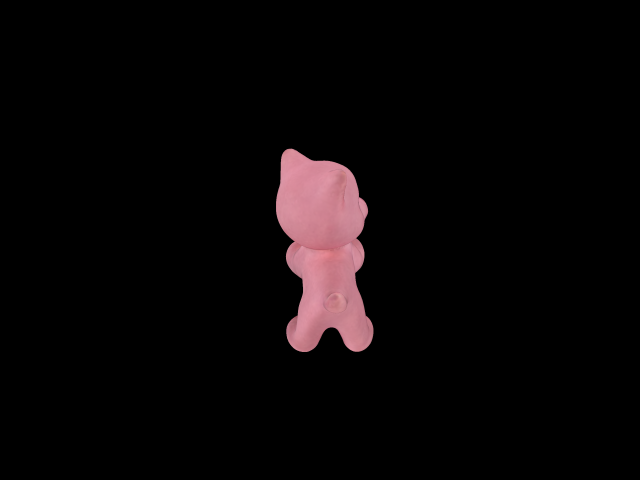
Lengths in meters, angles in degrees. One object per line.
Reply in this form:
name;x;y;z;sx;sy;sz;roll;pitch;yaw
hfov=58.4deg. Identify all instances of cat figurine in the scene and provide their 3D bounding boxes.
cat figurine;0.004;0.001;0.400;0.067;0.118;0.127;-5;59;-3
